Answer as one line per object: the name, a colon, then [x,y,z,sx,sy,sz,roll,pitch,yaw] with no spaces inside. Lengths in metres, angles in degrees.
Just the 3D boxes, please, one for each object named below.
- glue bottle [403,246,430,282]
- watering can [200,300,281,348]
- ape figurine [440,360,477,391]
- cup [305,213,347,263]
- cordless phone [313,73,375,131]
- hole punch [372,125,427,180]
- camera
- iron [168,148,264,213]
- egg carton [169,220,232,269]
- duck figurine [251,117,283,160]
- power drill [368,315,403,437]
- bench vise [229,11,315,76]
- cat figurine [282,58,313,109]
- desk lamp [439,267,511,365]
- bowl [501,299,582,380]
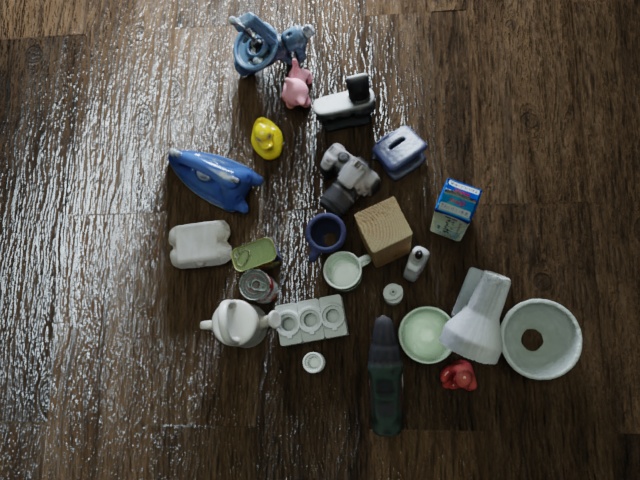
glue bottle: [0.208,0.043,1.224,0.037,0.173,0.078,26,83,12]
watering can: [-0.173,0.176,1.232,0.173,0.194,0.101,-27,76,1]
ape figurine: [0.296,0.290,1.205,0.077,0.092,0.076,35,85,12]
cup: [0.012,0.005,1.296,0.091,0.095,0.118,26,83,11]
cordless phone: [0.052,-0.332,1.312,0.147,0.185,0.094,-15,77,4]
hole punch: [0.180,-0.207,1.320,0.108,0.091,0.101,-35,77,-1]
camera: [0.049,-0.132,1.316,0.143,0.101,0.137,38,85,13]
iron: [-0.271,-0.164,1.340,0.258,0.141,0.119,25,83,11]
egg carton: [-0.280,0.012,1.342,0.150,0.069,0.107,-8,78,5]
duck figurine: [-0.133,-0.252,1.370,0.077,0.086,0.104,-18,77,3]
power drill: [0.133,0.275,1.168,0.075,0.208,0.230,-3,78,7]
bench vise: [-0.125,-0.486,1.347,0.207,0.220,0.121,-34,76,-1]
cat figurine: [-0.058,-0.369,1.368,0.067,0.118,0.128,-1,78,7]
desk lamp: [0.324,0.147,1.168,0.117,0.213,0.203,20,82,11]
bowl: [0.458,0.210,1.211,0.167,0.075,0.167,-1,78,7]
